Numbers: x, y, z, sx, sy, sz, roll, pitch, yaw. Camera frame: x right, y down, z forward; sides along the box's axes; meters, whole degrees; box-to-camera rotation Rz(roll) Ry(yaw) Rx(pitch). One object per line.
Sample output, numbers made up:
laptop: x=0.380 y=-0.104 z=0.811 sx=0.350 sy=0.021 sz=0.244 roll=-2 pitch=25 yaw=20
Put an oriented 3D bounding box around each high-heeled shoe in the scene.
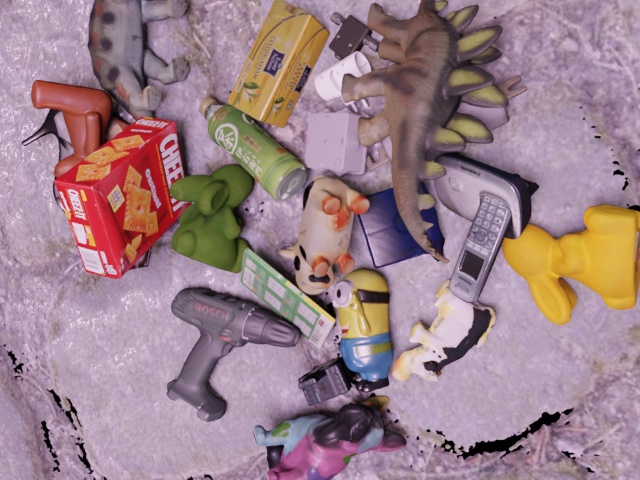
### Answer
high-heeled shoe: x=-0.428 y=-0.130 z=0.984 sx=0.145 sy=0.086 sz=0.248 roll=-33 pitch=102 yaw=-12

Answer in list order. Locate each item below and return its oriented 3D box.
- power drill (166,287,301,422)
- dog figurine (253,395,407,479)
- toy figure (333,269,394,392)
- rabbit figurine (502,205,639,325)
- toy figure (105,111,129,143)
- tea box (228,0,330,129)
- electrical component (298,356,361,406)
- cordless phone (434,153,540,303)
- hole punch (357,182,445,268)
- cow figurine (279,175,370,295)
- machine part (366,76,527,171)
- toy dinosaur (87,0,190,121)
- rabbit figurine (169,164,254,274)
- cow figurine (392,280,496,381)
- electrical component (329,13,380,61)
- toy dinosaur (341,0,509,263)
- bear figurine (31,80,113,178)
power drill: x=-0.163 y=0.194 z=0.900 sx=0.232 sy=0.086 sz=0.207 roll=24 pitch=105 yaw=17
dog figurine: x=0.019 y=0.322 z=0.837 sx=0.219 sy=0.191 sz=0.109 roll=-17 pitch=50 yaw=-5
toy figure: x=0.070 y=0.134 z=0.816 sx=0.082 sy=0.089 sz=0.180 roll=-16 pitch=85 yaw=51
rabbit figurine: x=0.333 y=0.026 z=0.724 sx=0.173 sy=0.122 sz=0.162 roll=8 pitch=106 yaw=31
toy figure: x=-0.344 y=-0.172 z=0.946 sx=0.064 sy=0.057 sz=0.154 roll=-36 pitch=79 yaw=-19
tea box: x=-0.062 y=-0.265 z=0.824 sx=0.068 sy=0.098 sz=0.169 roll=30 pitch=104 yaw=15
electrical component: x=0.009 y=0.218 z=0.824 sx=0.075 sy=0.119 sz=0.047 roll=-26 pitch=86 yaw=15
cordless phone: x=0.204 y=-0.018 z=0.746 sx=0.147 sy=0.088 sz=0.184 roll=34 pitch=111 yaw=44
hole punch: x=0.115 y=-0.023 z=0.791 sx=0.116 sy=0.092 sz=0.142 roll=-19 pitch=84 yaw=15
cow figurine: x=-0.002 y=-0.002 z=0.790 sx=0.127 sy=0.085 sz=0.194 roll=-126 pitch=39 yaw=-50
machine part: x=0.174 y=-0.161 z=0.765 sx=0.243 sy=0.079 sz=0.079 roll=-26 pitch=86 yaw=17
toy dinosaur: x=-0.328 y=-0.331 z=0.902 sx=0.192 sy=0.131 sz=0.404 roll=13 pitch=102 yaw=29
rabbit figurine: x=-0.174 y=-0.050 z=0.862 sx=0.121 sy=0.159 sz=0.170 roll=21 pitch=85 yaw=25
cow figurine: x=0.180 y=0.152 z=0.793 sx=0.098 sy=0.068 sz=0.167 roll=32 pitch=104 yaw=7
electrical component: x=0.045 y=-0.305 z=0.826 sx=0.094 sy=0.021 sz=0.063 roll=41 pitch=105 yaw=11
toy dinosaur: x=0.132 y=-0.188 z=0.691 sx=0.199 sy=0.105 sz=0.471 roll=0 pitch=67 yaw=30
bear figurine: x=-0.405 y=-0.155 z=0.884 sx=0.120 sy=0.132 sz=0.195 roll=38 pitch=120 yaw=58
